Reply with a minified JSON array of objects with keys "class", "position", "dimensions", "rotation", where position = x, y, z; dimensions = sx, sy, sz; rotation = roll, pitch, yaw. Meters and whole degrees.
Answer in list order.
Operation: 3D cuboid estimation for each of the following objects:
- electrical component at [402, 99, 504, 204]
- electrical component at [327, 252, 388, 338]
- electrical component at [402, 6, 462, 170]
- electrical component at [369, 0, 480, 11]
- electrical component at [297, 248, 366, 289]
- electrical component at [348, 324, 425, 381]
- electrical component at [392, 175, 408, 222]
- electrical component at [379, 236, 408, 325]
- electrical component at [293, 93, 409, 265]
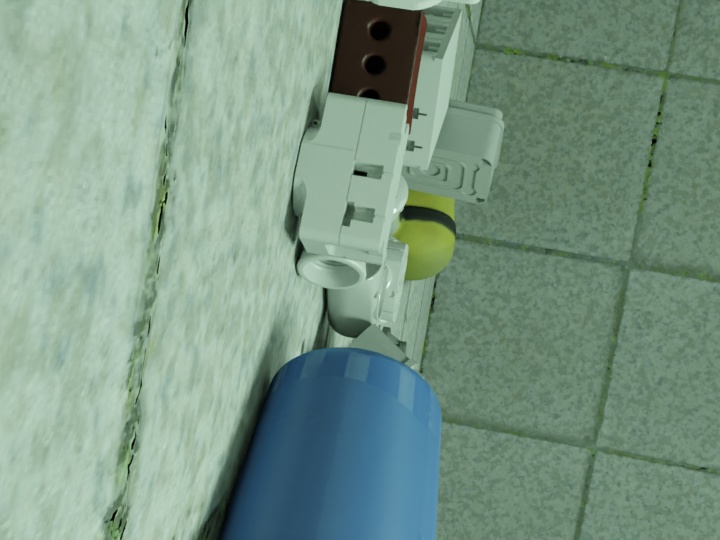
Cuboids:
[{"class":"electrical component","position":[0.069,-0.113,0.975],"dimensions":[0.078,0.113,0.057],"rotation":[88,16,-62]},{"class":"electrical component","position":[0.000,0.000,0.841],"dimensions":[0.077,0.044,0.079],"rotation":[91,11,-54]},{"class":"electrical component","position":[0.038,-0.152,0.862],"dimensions":[0.150,0.062,0.089],"rotation":[-69,167,-61]},{"class":"electrical component","position":[0.036,-0.219,0.607],"dimensions":[0.061,0.089,0.150],"rotation":[92,10,-52]},{"class":"electrical component","position":[-0.014,-0.026,0.694],"dimensions":[0.044,0.044,0.065],"rotation":[88,8,-62]},{"class":"electrical component","position":[0.007,0.098,0.853],"dimensions":[0.078,0.057,0.113],"rotation":[-43,167,-8]},{"class":"electrical component","position":[0.013,-0.054,0.877],"dimensions":[0.062,0.048,0.048],"rotation":[103,-1,-67]},{"class":"electrical component","position":[0.010,0.007,0.914],"dimensions":[0.080,0.051,0.080],"rotation":[10,90,-84]},{"class":"electrical component","position":[-0.007,-0.054,0.643],"dimensions":[0.050,0.056,0.089],"rotation":[70,30,-77]}]
